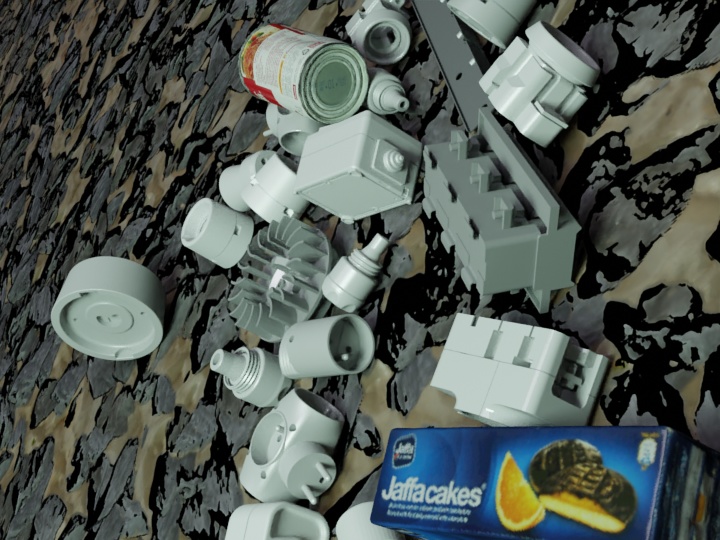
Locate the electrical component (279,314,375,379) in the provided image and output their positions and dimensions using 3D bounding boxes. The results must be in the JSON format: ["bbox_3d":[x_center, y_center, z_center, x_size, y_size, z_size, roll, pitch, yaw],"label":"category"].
[{"bbox_3d":[-0.031,0.058,0.802,0.081,0.043,0.043,-12,57,51],"label":"electrical component"}]

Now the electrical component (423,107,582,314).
[{"bbox_3d":[0.084,-0.038,0.680,0.121,0.063,0.078,-113,17,-51],"label":"electrical component"}]

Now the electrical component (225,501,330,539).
[{"bbox_3d":[-0.065,0.209,0.730,0.059,0.054,0.095,-18,53,48],"label":"electrical component"}]

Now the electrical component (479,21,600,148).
[{"bbox_3d":[0.121,-0.126,0.711,0.057,0.058,0.078,-51,34,23],"label":"electrical component"}]

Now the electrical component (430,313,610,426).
[{"bbox_3d":[0.090,0.064,0.623,0.089,0.050,0.055,8,74,56],"label":"electrical component"}]

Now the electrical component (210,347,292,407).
[{"bbox_3d":[-0.088,0.081,0.847,0.043,0.062,0.043,-34,43,37],"label":"electrical component"}]

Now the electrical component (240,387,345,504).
[{"bbox_3d":[-0.042,0.135,0.760,0.077,0.044,0.079,-58,33,7],"label":"electrical component"}]

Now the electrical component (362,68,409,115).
[{"bbox_3d":[0.021,-0.144,0.883,0.035,0.035,0.061,-58,35,7],"label":"electrical component"}]

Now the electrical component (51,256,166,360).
[{"bbox_3d":[-0.244,0.033,1.063,0.108,0.108,0.060,-36,34,35],"label":"electrical component"}]

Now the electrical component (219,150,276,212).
[{"bbox_3d":[-0.097,-0.083,0.994,0.055,0.045,0.045,-20,52,46],"label":"electrical component"}]

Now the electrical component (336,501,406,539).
[{"bbox_3d":[0.012,0.178,0.658,0.040,0.040,0.078,-49,35,20],"label":"electrical component"}]

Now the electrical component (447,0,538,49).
[{"bbox_3d":[0.100,-0.199,0.796,0.047,0.055,0.055,-53,34,8],"label":"electrical component"}]

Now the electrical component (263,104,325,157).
[{"bbox_3d":[-0.059,-0.142,0.978,0.079,0.044,0.077,-14,56,39],"label":"electrical component"}]

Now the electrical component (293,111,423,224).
[{"bbox_3d":[0.003,-0.084,0.839,0.096,0.062,0.061,-15,55,49],"label":"electrical component"}]

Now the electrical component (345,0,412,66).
[{"bbox_3d":[0.018,-0.205,0.923,0.066,0.048,0.055,-48,28,21],"label":"electrical component"}]

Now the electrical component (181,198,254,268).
[{"bbox_3d":[-0.135,-0.036,1.011,0.055,0.047,0.055,-33,43,37],"label":"electrical component"}]

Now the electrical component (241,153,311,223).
[{"bbox_3d":[-0.068,-0.069,0.936,0.047,0.055,0.055,-51,34,12],"label":"electrical component"}]

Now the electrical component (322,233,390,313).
[{"bbox_3d":[0.000,0.000,0.809,0.061,0.035,0.035,-54,33,8],"label":"electrical component"}]
